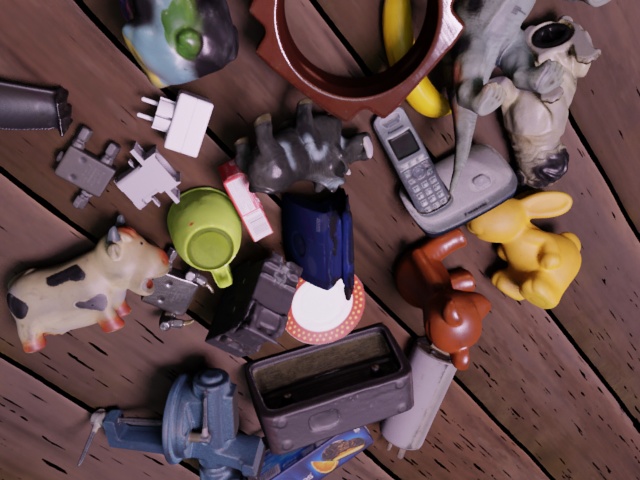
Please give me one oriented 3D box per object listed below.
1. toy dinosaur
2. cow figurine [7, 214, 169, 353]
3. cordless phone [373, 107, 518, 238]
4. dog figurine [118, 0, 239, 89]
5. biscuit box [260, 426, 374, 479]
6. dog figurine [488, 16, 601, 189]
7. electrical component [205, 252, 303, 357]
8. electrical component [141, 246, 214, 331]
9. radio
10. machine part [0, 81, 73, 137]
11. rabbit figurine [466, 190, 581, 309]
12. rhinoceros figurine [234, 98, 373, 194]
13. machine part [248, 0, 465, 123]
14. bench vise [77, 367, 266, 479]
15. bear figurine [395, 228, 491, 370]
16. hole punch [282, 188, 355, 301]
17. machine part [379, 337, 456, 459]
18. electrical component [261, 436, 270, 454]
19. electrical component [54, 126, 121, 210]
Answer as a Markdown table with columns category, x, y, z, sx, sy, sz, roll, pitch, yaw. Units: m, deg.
| category | x | y | z | sx | sy | sz | roll | pitch | yaw |
| --- | --- | --- | --- | --- | --- | --- | --- | --- | --- |
| toy dinosaur | 0.213 | -0.270 | 0.634 | 0.131 | 0.192 | 0.404 | 18 | 116 | -34 |
| cow figurine | -0.280 | 0.049 | 0.657 | 0.195 | 0.085 | 0.127 | -15 | 110 | -3 |
| cordless phone | 0.164 | -0.111 | 0.728 | 0.147 | 0.089 | 0.184 | -29 | 98 | 4 |
| dog figurine | -0.164 | -0.280 | 0.512 | 0.108 | 0.192 | 0.219 | -20 | 131 | -1 |
| biscuit box | -0.017 | 0.345 | 0.864 | 0.203 | 0.059 | 0.062 | -34 | 116 | -1 |
| dog figurine | 0.316 | -0.183 | 0.743 | 0.172 | 0.121 | 0.190 | -48 | 139 | -7 |
| electrical component | -0.092 | 0.087 | 0.698 | 0.058 | 0.115 | 0.134 | 34 | 142 | -24 |
| electrical component | -0.190 | 0.069 | 0.711 | 0.078 | 0.045 | 0.102 | 31 | 100 | -26 |
| radio | 0.015 | 0.211 | 0.780 | 0.230 | 0.131 | 0.073 | -16 | 117 | -9 |
| machine part | -0.345 | -0.150 | 0.584 | 0.139 | 0.039 | 0.084 | 7 | 104 | -17 |
| rabbit figurine | 0.300 | -0.005 | 0.790 | 0.173 | 0.122 | 0.162 | 39 | 96 | -6 |
| rhinoceros figurine | -0.011 | -0.107 | 0.649 | 0.190 | 0.073 | 0.112 | -23 | 81 | -41 |
| machine part | 0.040 | -0.252 | 0.596 | 0.201 | 0.087 | 0.201 | 34 | 117 | -16 |
| bench vise | -0.201 | 0.277 | 0.758 | 0.241 | 0.129 | 0.223 | 2 | 122 | 4 |
| bear figurine | 0.183 | 0.074 | 0.738 | 0.132 | 0.196 | 0.120 | -23 | 113 | -7 |
| hole punch | -0.001 | -0.002 | 0.704 | 0.092 | 0.116 | 0.142 | -2 | 112 | -7 |
| machine part | 0.159 | 0.247 | 0.867 | 0.079 | 0.079 | 0.243 | 12 | 107 | -20 |
| electrical component | -0.045 | 0.279 | 0.824 | 0.119 | 0.075 | 0.047 | -21 | 116 | -4 |
| electrical component | -0.280 | -0.084 | 0.637 | 0.063 | 0.021 | 0.094 | 30 | 101 | -24 |
